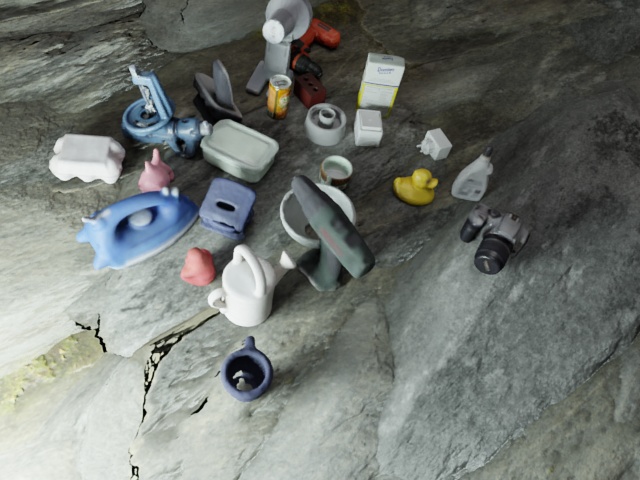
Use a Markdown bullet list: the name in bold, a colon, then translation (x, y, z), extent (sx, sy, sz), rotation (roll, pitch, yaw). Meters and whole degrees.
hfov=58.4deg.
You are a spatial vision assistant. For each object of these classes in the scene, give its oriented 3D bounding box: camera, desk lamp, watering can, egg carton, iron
- **camera**: translation (0.389, -0.001, 1.295), extent (0.143, 0.101, 0.137), rotation (30, 56, 10)
- **desk lamp**: translation (-0.104, -0.507, 1.477), extent (0.118, 0.213, 0.203), rotation (18, 55, 2)
- **watering can**: translation (-0.129, 0.074, 1.090), extent (0.100, 0.194, 0.173), rotation (35, 57, 13)
- **egg carton**: translation (-0.511, -0.179, 1.266), extent (0.150, 0.069, 0.107), rotation (2, 56, -9)
- **iron**: translation (-0.359, -0.050, 1.163), extent (0.259, 0.141, 0.118), rotation (-29, 66, -26)

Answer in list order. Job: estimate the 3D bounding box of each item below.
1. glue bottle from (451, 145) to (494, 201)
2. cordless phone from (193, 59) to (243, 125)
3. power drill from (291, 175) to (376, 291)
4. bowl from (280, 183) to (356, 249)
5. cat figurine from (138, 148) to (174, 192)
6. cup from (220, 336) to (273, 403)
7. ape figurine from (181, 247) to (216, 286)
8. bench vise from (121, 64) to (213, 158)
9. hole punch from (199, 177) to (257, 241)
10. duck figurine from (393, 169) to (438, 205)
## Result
- **glue bottle**: translation (0.374, -0.161, 1.357), extent (0.078, 0.173, 0.037), rotation (12, 55, -2)
- **cordless phone**: translation (-0.248, -0.377, 1.379), extent (0.094, 0.185, 0.147), rotation (-26, 64, -25)
- **power drill**: translation (0.011, 0.004, 1.155), extent (0.076, 0.208, 0.229), rotation (-34, 68, -28)
- **bowl**: translation (-0.008, -0.042, 1.264), extent (0.167, 0.075, 0.167), rotation (5, 55, -7)
- **cat figurine**: translation (-0.355, -0.139, 1.238), extent (0.067, 0.118, 0.127), rotation (1, 56, -10)
- **cup**: translation (-0.133, 0.242, 1.036), extent (0.092, 0.095, 0.117), rotation (5, 55, -7)
- **ape figurine**: translation (-0.245, 0.047, 1.149), extent (0.078, 0.092, 0.076), rotation (-32, 67, -27)
- **bench vise**: translation (-0.346, -0.297, 1.285), extent (0.207, 0.220, 0.121), rotation (-2, 56, -12)
- **hole punch**: translation (-0.197, -0.067, 1.236), extent (0.108, 0.091, 0.101), rotation (20, 55, 3)
- **duck figurine**: translation (0.231, -0.136, 1.367), extent (0.104, 0.086, 0.077), rotation (14, 55, -1)
